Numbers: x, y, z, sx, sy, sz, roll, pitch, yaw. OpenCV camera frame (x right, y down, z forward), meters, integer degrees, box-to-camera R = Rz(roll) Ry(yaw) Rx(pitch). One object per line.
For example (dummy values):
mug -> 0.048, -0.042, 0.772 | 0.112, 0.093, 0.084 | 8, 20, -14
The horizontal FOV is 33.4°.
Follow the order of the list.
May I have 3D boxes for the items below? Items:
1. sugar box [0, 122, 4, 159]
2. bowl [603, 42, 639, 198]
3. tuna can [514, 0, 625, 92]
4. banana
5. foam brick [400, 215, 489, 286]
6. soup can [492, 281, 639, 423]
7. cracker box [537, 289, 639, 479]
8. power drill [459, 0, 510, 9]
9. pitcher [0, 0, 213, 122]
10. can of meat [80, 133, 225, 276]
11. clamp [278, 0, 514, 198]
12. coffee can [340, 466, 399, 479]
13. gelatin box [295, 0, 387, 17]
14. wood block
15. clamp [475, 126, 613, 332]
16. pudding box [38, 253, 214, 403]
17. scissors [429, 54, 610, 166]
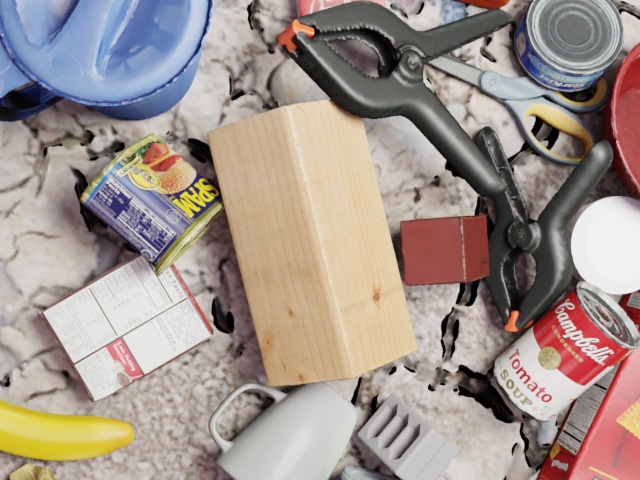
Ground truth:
sugar box -> -0.295, -0.155, 0.842 | 0.093, 0.048, 0.176 | 3, 89, -5
bowl -> 0.289, -0.088, 0.880 | 0.161, 0.055, 0.162 | 4, 80, -24
tuna can -> 0.207, -0.169, 0.885 | 0.086, 0.034, 0.086 | 2, 74, -6
banana -> -0.249, 0.136, 0.849 | 0.197, 0.037, 0.070 | 28, 109, -8
foam brick -> 0.101, 0.008, 0.859 | 0.051, 0.078, 0.053 | -3, 90, 23
soup can -> 0.197, 0.091, 0.862 | 0.068, 0.068, 0.102 | 40, 116, -5
cracker box -> 0.294, 0.170, 0.889 | 0.164, 0.072, 0.214 | 26, 89, -5
power drill -> 0.140, -0.291, 0.878 | 0.184, 0.057, 0.187 | 13, 87, -3
pitcher -> -0.151, -0.143, 0.757 | 0.149, 0.243, 0.145 | 7, 90, -6
can of meat -> -0.127, -0.030, 0.832 | 0.084, 0.102, 0.057 | 41, 114, -2
clamp -> 0.067, -0.121, 0.827 | 0.209, 0.036, 0.164 | 7, 72, -27
coffee can -> 0.041, 0.266, 0.850 | 0.102, 0.103, 0.140 | 21, 89, -5
gelatin box -> 0.015, -0.212, 0.879 | 0.073, 0.030, 0.089 | -5, 91, -5
wood block -> -0.005, 0.001, 0.833 | 0.090, 0.090, 0.206 | -15, 92, -49
clamp -> 0.180, -0.009, 0.867 | 0.039, 0.120, 0.171 | -7, 96, -43
pudding box -> -0.155, 0.066, 0.862 | 0.113, 0.039, 0.090 | -30, 92, -7
scissors -> 0.161, -0.144, 0.901 | 0.201, 0.016, 0.096 | 39, 86, -5
